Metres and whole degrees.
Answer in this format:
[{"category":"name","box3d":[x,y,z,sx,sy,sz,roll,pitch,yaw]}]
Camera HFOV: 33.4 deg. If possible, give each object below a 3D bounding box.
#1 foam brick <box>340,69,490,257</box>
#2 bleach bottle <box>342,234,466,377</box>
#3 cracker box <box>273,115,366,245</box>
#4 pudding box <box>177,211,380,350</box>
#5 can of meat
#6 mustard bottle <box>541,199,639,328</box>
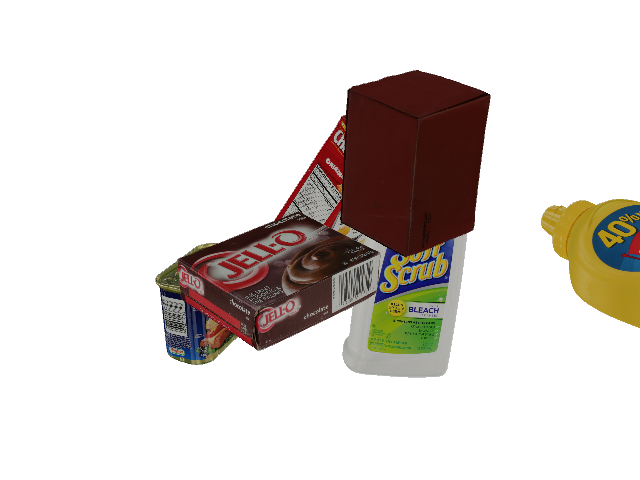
[{"category":"foam brick","box3d":[0.047,-0.040,0.542,0.052,0.078,0.051,-20,36,-36]},{"category":"bleach bottle","box3d":[0.080,-0.003,0.963,0.102,0.251,0.068,3,18,-2]},{"category":"cracker box","box3d":[0.045,-0.053,1.183,0.163,0.072,0.214,-16,-30,-44]},{"category":"pudding box","box3d":[-0.028,0.025,0.739,0.113,0.039,0.090,-21,35,-36]},{"category":"can of meat","box3d":[-0.113,0.062,1.048,0.058,0.084,0.102,10,27,24]},{"category":"mustard bottle","box3d":[0.213,0.019,0.656,0.096,0.058,0.192,-26,36,-28]}]
